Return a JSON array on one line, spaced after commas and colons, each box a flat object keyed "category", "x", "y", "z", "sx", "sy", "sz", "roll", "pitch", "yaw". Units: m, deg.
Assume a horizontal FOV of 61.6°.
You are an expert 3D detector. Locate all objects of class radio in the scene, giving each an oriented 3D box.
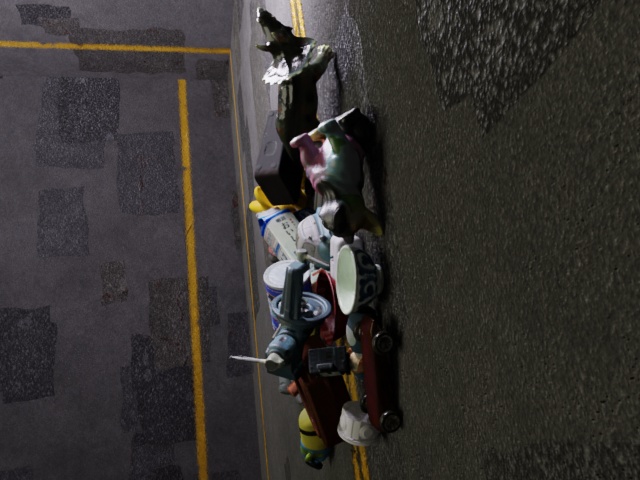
[{"category": "radio", "x": -0.093, "y": -0.212, "z": 1.350, "sx": 0.131, "sy": 0.073, "sz": 0.229, "roll": 56, "pitch": -145, "yaw": -53}]

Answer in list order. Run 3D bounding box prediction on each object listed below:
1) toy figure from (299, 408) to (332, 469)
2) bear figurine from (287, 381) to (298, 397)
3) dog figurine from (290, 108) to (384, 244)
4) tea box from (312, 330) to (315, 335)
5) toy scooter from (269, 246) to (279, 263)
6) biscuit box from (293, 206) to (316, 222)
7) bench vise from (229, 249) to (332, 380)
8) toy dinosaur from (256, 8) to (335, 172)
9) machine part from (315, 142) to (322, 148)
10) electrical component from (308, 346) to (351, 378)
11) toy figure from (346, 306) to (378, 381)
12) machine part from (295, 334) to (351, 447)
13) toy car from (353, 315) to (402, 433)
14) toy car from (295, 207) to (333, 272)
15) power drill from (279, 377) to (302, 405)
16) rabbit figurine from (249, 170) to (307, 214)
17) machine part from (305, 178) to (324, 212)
[{"category": "toy figure", "x": -0.013, "y": 0.495, "z": 1.349, "sx": 0.082, "sy": 0.089, "sz": 0.180, "roll": -122, "pitch": 35, "yaw": -54}, {"category": "bear figurine", "x": -0.037, "y": 0.326, "z": 1.351, "sx": 0.120, "sy": 0.132, "sz": 0.196, "roll": 57, "pitch": 169, "yaw": -1}, {"category": "dog figurine", "x": 0.048, "y": -0.106, "z": 0.951, "sx": 0.109, "sy": 0.191, "sz": 0.219, "roll": -16, "pitch": 103, "yaw": 38}, {"category": "tea box", "x": -0.053, "y": 0.213, "z": 1.494, "sx": 0.098, "sy": 0.068, "sz": 0.170, "roll": 109, "pitch": 155, "yaw": -57}, {"category": "toy scooter", "x": -0.082, "y": -0.013, "z": 1.499, "sx": 0.184, "sy": 0.075, "sz": 0.135, "roll": -43, "pitch": -28, "yaw": -67}, {"category": "biscuit box", "x": -0.044, "y": 0.012, "z": 1.394, "sx": 0.059, "sy": 0.063, "sz": 0.202, "roll": 41, "pitch": 139, "yaw": 32}, {"category": "bench vise", "x": -0.052, "y": 0.138, "z": 1.035, "sx": 0.223, "sy": 0.129, "sz": 0.240, "roll": -29, "pitch": -50, "yaw": -55}, {"category": "toy dinosaur", "x": -0.052, "y": -0.286, "z": 1.161, "sx": 0.192, "sy": 0.131, "sz": 0.404, "roll": -58, "pitch": -28, "yaw": -51}, {"category": "machine part", "x": 0.017, "y": -0.157, "z": 1.121, "sx": 0.243, "sy": 0.079, "sz": 0.079, "roll": -128, "pitch": 38, "yaw": -67}, {"category": "electrical component", "x": 0.015, "y": 0.226, "z": 1.001, "sx": 0.119, "sy": 0.075, "sz": 0.048, "roll": 58, "pitch": -155, "yaw": -65}, {"category": "toy figure", "x": 0.078, "y": 0.196, "z": 0.993, "sx": 0.064, "sy": 0.058, "sz": 0.154, "roll": -65, "pitch": -24, "yaw": -71}, {"category": "machine part", "x": 0.001, "y": 0.321, "z": 1.155, "sx": 0.201, "sy": 0.087, "sz": 0.201, "roll": -148, "pitch": 40, "yaw": -73}, {"category": "toy car", "x": 0.100, "y": 0.226, "z": 0.913, "sx": 0.089, "sy": 0.053, "sz": 0.202, "roll": -164, "pitch": 68, "yaw": -70}, {"category": "toy car", "x": -0.002, "y": -0.004, "z": 1.179, "sx": 0.109, "sy": 0.103, "sz": 0.162, "roll": 102, "pitch": 158, "yaw": -44}, {"category": "power drill", "x": -0.078, "y": 0.403, "z": 1.614, "sx": 0.207, "sy": 0.086, "sz": 0.232, "roll": 104, "pitch": 160, "yaw": -60}, {"category": "rabbit figurine", "x": -0.100, "y": -0.103, "z": 1.425, "sx": 0.121, "sy": 0.162, "sz": 0.173, "roll": 120, "pitch": 151, "yaw": -47}, {"category": "machine part", "x": -0.005, "y": -0.111, "z": 1.300, "sx": 0.139, "sy": 0.039, "sz": 0.084, "roll": -127, "pitch": 31, "yaw": -64}]
